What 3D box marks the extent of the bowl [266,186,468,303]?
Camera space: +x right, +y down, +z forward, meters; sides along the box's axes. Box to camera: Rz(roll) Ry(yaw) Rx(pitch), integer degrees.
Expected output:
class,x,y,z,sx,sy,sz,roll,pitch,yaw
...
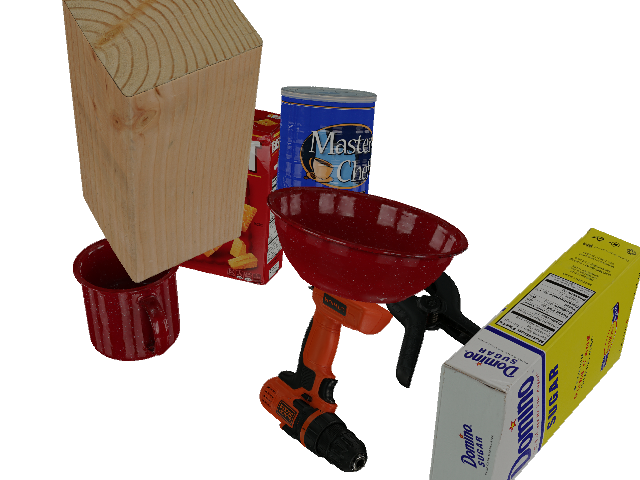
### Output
class,x,y,z,sx,sy,sz,roll,pitch,yaw
bowl,0.032,0.007,0.840,0.162,0.055,0.162,11,16,-3

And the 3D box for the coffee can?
class,x,y,z,sx,sy,sz,roll,pitch,yaw
coffee can,0.004,-0.091,1.152,0.103,0.140,0.103,4,12,-1

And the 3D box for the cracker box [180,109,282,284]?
class,x,y,z,sx,sy,sz,roll,pitch,yaw
cracker box,-0.129,-0.062,1.344,0.164,0.214,0.072,13,29,15

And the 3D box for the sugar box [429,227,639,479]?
class,x,y,z,sx,sy,sz,roll,pitch,yaw
sugar box,0.132,0.072,0.637,0.048,0.093,0.175,23,40,28

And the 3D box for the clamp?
class,x,y,z,sx,sy,sz,roll,pitch,yaw
clamp,0.125,0.079,1.107,0.120,0.171,0.039,2,-43,-12

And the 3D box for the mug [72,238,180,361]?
class,x,y,z,sx,sy,sz,roll,pitch,yaw
mug,-0.161,0.057,0.937,0.093,0.081,0.117,-20,37,-27

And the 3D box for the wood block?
class,x,y,z,sx,sy,sz,roll,pitch,yaw
wood block,-0.104,-0.073,0.698,0.090,0.090,0.206,-25,-26,-21

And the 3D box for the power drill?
class,x,y,z,sx,sy,sz,roll,pitch,yaw
power drill,0.015,0.155,1.246,0.057,0.188,0.185,15,10,-43
